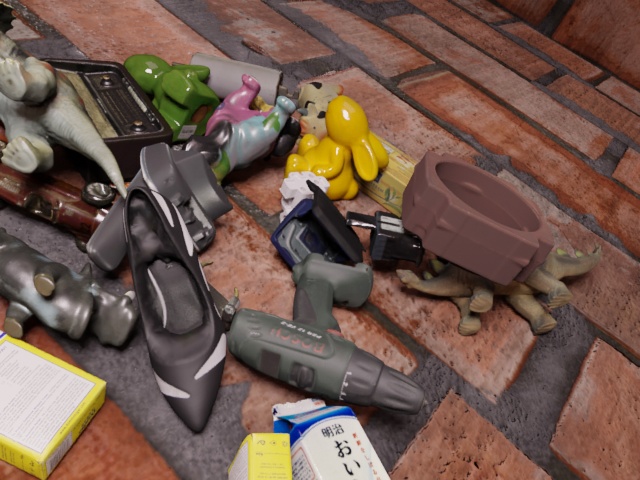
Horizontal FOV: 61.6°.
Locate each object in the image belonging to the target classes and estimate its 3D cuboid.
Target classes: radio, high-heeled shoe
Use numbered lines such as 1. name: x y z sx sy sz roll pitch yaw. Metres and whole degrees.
1. radio: -0.319 -0.184 0.797 0.131 0.073 0.230 -13 51 -37
2. high-heeled shoe: -0.156 0.065 0.562 0.086 0.145 0.249 -16 63 -9

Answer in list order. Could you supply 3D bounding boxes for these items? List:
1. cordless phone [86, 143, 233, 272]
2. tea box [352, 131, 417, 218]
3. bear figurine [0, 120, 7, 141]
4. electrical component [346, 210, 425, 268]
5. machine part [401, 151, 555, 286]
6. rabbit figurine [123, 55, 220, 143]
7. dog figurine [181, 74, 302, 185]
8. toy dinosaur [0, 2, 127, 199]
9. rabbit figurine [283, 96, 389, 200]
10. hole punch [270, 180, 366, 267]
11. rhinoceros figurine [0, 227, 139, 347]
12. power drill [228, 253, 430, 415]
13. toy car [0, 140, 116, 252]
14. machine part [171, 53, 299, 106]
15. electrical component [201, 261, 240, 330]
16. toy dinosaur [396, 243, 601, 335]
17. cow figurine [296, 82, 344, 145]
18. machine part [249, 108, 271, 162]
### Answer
1. cordless phone: -0.204 -0.017 0.684 0.089 0.146 0.184 9 54 26
2. tea box: 0.116 -0.128 0.999 0.170 0.068 0.098 40 42 15
3. bear figurine: -0.467 -0.157 0.684 0.196 0.131 0.120 -13 25 -30
4. electrical component: 0.094 -0.006 0.794 0.119 0.047 0.075 8 32 -4
5. machine part: 0.224 -0.035 0.788 0.201 0.087 0.201 25 29 -5
6. rabbit figurine: -0.250 -0.262 0.913 0.170 0.121 0.159 42 35 14
7. dog figurine: -0.138 -0.138 0.840 0.108 0.191 0.219 39 83 11
8. toy dinosaur: -0.368 -0.190 0.646 0.404 0.131 0.192 44 18 -11
9. rabbit figurine: 0.032 -0.151 0.901 0.162 0.173 0.122 30 36 12
10. hole punch: -0.002 -0.002 0.777 0.142 0.092 0.116 48 17 -12
11. rhinoceros figurine: -0.287 0.056 0.572 0.190 0.073 0.112 28 5 -1
12. power drill: 0.018 0.108 0.654 0.232 0.085 0.207 13 36 5
13. toy car: -0.344 -0.052 0.660 0.202 0.089 0.053 24 35 -5
14. machine part: -0.159 -0.299 1.017 0.243 0.079 0.079 12 41 -2
15. electrical component: -0.148 0.071 0.663 0.102 0.045 0.078 44 42 21
16. toy dinosaur: 0.322 0.049 0.885 0.471 0.105 0.199 3 45 -24
17. cow figurine: 0.000 -0.245 1.054 0.127 0.085 0.195 6 40 -19
18. machine part: -0.131 -0.194 0.967 0.084 0.039 0.139 4 46 -17
